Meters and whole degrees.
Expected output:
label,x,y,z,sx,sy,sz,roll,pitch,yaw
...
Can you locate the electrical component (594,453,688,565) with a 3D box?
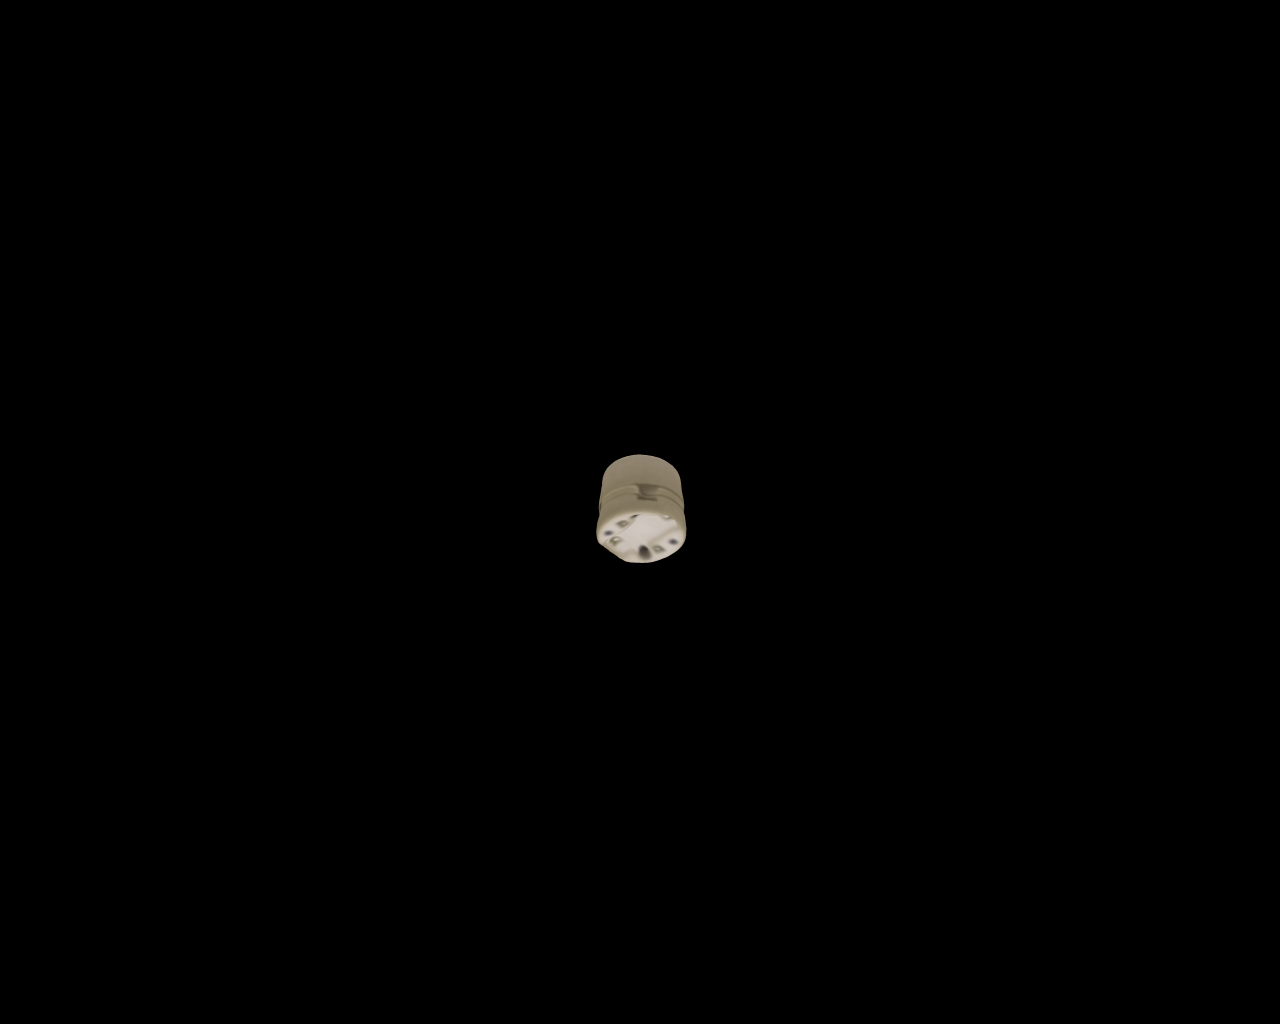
label,x,y,z,sx,sy,sz,roll,pitch,yaw
electrical component,0.001,-0.003,0.650,0.055,0.047,0.055,0,-38,0
